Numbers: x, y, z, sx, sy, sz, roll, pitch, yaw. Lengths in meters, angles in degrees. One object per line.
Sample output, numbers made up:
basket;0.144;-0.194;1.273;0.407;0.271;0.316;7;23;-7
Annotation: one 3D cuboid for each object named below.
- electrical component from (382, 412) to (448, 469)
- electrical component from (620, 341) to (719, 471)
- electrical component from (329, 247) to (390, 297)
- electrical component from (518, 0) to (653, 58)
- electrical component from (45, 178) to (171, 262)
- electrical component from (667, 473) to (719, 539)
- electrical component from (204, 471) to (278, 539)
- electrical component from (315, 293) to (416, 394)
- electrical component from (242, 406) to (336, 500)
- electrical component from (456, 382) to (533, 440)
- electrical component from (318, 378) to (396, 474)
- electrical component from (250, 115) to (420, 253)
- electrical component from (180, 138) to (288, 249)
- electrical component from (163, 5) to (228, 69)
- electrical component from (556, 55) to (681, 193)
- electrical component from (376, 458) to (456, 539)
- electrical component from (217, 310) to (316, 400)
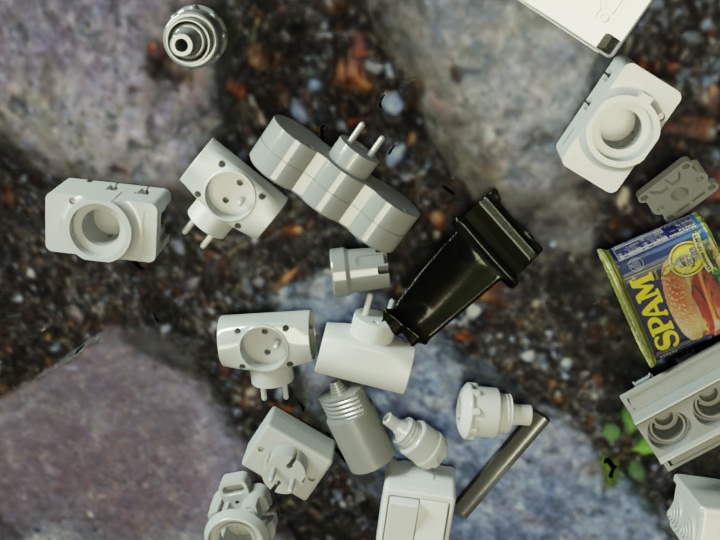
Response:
electrical component;0.045;0.143;0.924;0.061;0.035;0.035;38;108;-19
electrical component;0.284;0.099;0.880;0.121;0.063;0.078;-32;104;14
electrical component;0.000;0.000;0.879;0.046;0.040;0.040;-6;109;1
electrical component;0.166;-0.228;0.778;0.109;0.056;0.108;31;108;-7
electrical component;-0.205;-0.040;0.872;0.089;0.055;0.050;7;110;2
electrical component;0.313;0.212;0.899;0.100;0.099;0.048;7;97;1
electrical component;-0.106;0.228;0.957;0.058;0.057;0.078;-12;108;8
electrical component;0.009;0.057;0.896;0.077;0.043;0.079;14;110;-1
electrical component;-0.063;0.166;0.921;0.066;0.076;0.047;31;108;-7
electrical component;0.114;0.121;0.911;0.062;0.048;0.048;5;110;-5
electrical component;-0.005;0.129;0.922;0.043;0.043;0.081;-22;106;11
electrical component;-0.010;-0.081;0.844;0.138;0.052;0.073;34;108;-8
electrical component;-0.112;-0.052;0.866;0.077;0.044;0.079;39;107;-9
electrical component;-0.129;-0.174;0.816;0.048;0.062;0.048;1;109;4
electrical component;0.195;-0.111;0.817;0.050;0.055;0.089;30;109;-6
electrical component;0.047;0.223;0.941;0.062;0.061;0.096;8;110;2
electrical component;-0.076;0.074;0.908;0.077;0.044;0.079;-4;109;6
